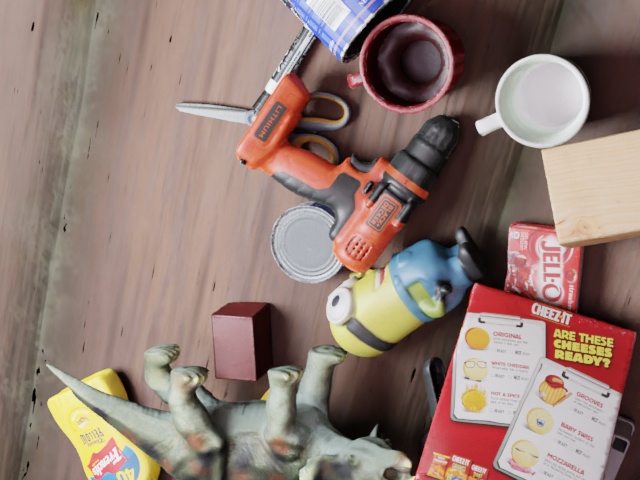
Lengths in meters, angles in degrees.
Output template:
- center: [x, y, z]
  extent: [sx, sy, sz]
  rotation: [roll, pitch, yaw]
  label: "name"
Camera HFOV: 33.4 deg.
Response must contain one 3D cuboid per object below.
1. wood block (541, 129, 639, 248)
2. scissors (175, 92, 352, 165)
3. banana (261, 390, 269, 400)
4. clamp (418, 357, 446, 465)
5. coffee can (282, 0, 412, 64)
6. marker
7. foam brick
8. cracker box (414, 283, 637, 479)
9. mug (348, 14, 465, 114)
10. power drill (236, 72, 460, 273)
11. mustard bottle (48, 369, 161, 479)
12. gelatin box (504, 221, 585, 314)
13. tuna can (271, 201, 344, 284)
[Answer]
- center: [0.317, -0.055, 0.965]
  extent: [0.206, 0.090, 0.091]
  rotation: [-11, 83, 19]
  label: "wood block"
- center: [-0.059, -0.112, 1.147]
  extent: [0.202, 0.016, 0.096]
  rotation: [-5, 100, 22]
  label: "scissors"
- center: [-0.105, 0.240, 1.240]
  extent: [0.198, 0.037, 0.069]
  rotation: [-33, 90, 24]
  label: "banana"
- center: [0.137, 0.208, 1.129]
  extent: [0.120, 0.039, 0.172]
  rotation: [45, 131, 32]
  label: "clamp"
- center: [0.009, -0.257, 1.039]
  extent: [0.140, 0.102, 0.103]
  rotation: [46, 114, 5]
  label: "coffee can"
- center: [-0.034, -0.180, 1.110]
  extent: [0.020, 0.020, 0.121]
  rotation: [36, 104, 9]
  label: "marker"
- center: [-0.087, 0.113, 1.193]
  extent: [0.051, 0.053, 0.078]
  rotation: [3, 104, 19]
  label: "foam brick"
- center: [0.194, 0.167, 1.014]
  extent: [0.164, 0.213, 0.072]
  rotation: [17, 150, 8]
  label: "cracker box"
- center: [0.083, -0.171, 1.043]
  extent: [0.117, 0.081, 0.093]
  rotation: [-17, 97, 23]
  label: "mug"
- center: [0.025, -0.087, 1.079]
  extent: [0.187, 0.057, 0.184]
  rotation: [36, 96, 4]
  label: "power drill"
- center: [-0.246, 0.257, 1.286]
  extent: [0.096, 0.058, 0.191]
  rotation: [-26, 93, 24]
  label: "mustard bottle"
- center: [0.224, 0.029, 1.067]
  extent: [0.073, 0.030, 0.089]
  rotation: [8, 106, 19]
  label: "gelatin box"
- center: [-0.008, 0.001, 1.146]
  extent: [0.086, 0.033, 0.086]
  rotation: [5, 105, 19]
  label: "tuna can"
